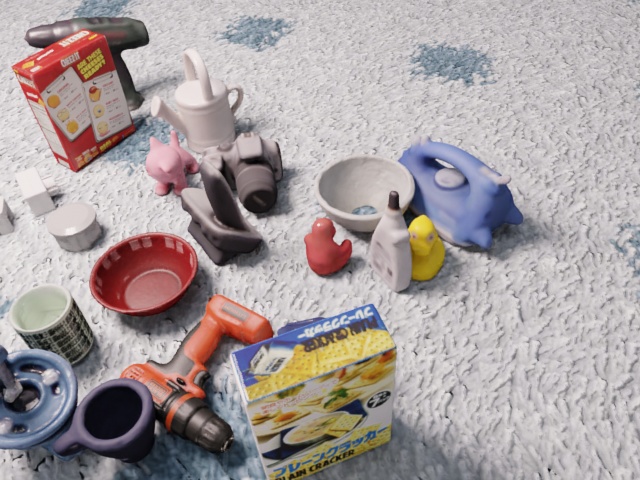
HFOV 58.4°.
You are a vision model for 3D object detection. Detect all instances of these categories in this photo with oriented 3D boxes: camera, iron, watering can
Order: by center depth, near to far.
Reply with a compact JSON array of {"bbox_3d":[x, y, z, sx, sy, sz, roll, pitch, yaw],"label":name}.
[{"bbox_3d":[0.209,-0.103,0.944,0.119,0.141,0.257,-33,53,-25],"label":"iron"},{"bbox_3d":[-0.132,-0.116,1.008,0.143,0.101,0.136,-11,47,-6],"label":"camera"},{"bbox_3d":[-0.231,-0.266,1.093,0.100,0.194,0.173,29,54,28],"label":"watering can"}]

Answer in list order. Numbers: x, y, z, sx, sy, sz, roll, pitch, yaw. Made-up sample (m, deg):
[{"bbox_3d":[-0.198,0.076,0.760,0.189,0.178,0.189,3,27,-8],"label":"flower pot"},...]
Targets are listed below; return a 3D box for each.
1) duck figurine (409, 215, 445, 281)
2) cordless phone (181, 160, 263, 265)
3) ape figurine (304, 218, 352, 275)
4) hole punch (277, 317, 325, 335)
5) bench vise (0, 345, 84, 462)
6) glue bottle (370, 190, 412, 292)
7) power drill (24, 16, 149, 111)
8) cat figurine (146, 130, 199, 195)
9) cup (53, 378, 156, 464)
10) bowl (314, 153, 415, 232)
[{"bbox_3d":[0.157,-0.001,0.889,0.077,0.086,0.104,4,47,8],"label":"duck figurine"},{"bbox_3d":[-0.167,-0.067,0.905,0.094,0.185,0.147,-33,53,-25],"label":"cordless phone"},{"bbox_3d":[0.008,0.003,0.890,0.077,0.092,0.076,24,53,25],"label":"ape figurine"},{"bbox_3d":[-0.006,0.142,0.759,0.108,0.091,0.101,-9,46,-5],"label":"hole punch"},{"bbox_3d":[-0.387,0.170,0.668,0.207,0.220,0.121,6,47,9],"label":"bench vise"},{"bbox_3d":[0.106,-0.004,0.834,0.037,0.173,0.078,-24,49,-18],"label":"glue bottle"},{"bbox_3d":[-0.460,-0.366,1.194,0.230,0.209,0.075,-24,49,-18],"label":"power drill"},{"bbox_3d":[-0.272,-0.144,1.032,0.067,0.118,0.128,2,46,6],"label":"cat figurine"},{"bbox_3d":[-0.246,0.234,0.684,0.118,0.095,0.091,-29,51,-22],"label":"cup"},{"bbox_3d":[0.074,-0.068,0.966,0.167,0.075,0.167,-2,46,2],"label":"bowl"}]
